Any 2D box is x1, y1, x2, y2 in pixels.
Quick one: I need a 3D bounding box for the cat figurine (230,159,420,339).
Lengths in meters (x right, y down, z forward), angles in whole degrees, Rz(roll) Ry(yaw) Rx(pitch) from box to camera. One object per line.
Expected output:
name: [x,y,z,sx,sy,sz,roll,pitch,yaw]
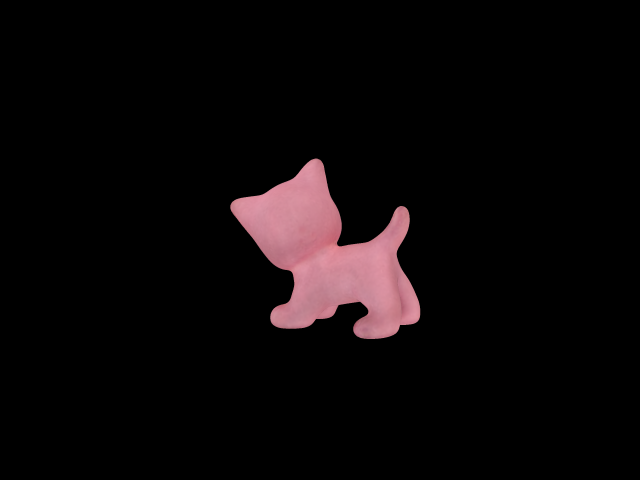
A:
cat figurine: [0.004,0.001,0.400,0.127,0.118,0.067,2,5,24]
